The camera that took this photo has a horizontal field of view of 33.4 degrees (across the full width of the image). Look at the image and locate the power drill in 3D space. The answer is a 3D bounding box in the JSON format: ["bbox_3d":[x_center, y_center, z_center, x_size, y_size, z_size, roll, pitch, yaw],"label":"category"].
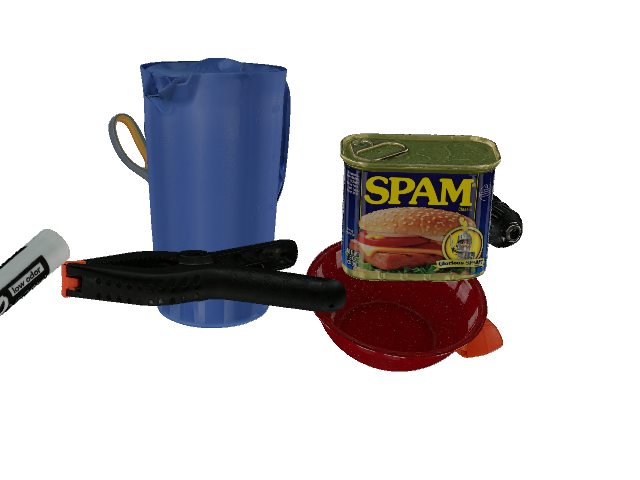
[{"bbox_3d":[0.154,0.024,1.122,0.057,0.188,0.185,-13,25,-19],"label":"power drill"}]

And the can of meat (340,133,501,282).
[{"bbox_3d":[0.063,-0.021,0.700,0.102,0.084,0.057,1,25,1],"label":"can of meat"}]

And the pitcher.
[{"bbox_3d":[-0.093,-0.049,1.005,0.149,0.243,0.145,-1,15,-11],"label":"pitcher"}]

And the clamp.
[{"bbox_3d":[-0.090,0.029,0.821,0.209,0.036,0.165,-2,11,-21],"label":"clamp"}]

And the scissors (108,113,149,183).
[{"bbox_3d":[-0.165,-0.062,1.203,0.016,0.201,0.096,-19,20,44],"label":"scissors"}]

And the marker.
[{"bbox_3d":[-0.161,0.035,0.487,0.020,0.020,0.121,0,34,39],"label":"marker"}]

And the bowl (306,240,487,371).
[{"bbox_3d":[0.064,0.065,0.948,0.162,0.055,0.162,5,39,-4],"label":"bowl"}]
